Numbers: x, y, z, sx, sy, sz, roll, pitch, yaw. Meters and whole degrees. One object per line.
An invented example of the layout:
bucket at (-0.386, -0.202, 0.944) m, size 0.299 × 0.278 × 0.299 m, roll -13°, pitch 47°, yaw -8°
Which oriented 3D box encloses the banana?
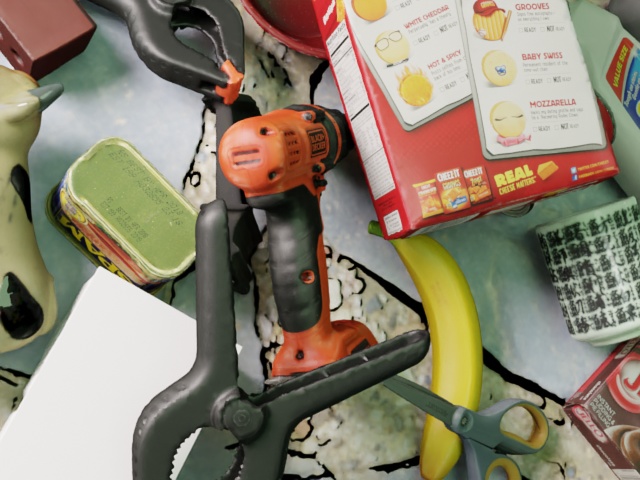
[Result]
banana at (0.087, 0.077, 0.794) m, size 0.069 × 0.037 × 0.198 m, roll -12°, pitch 83°, yaw -4°

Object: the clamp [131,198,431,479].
clamp at (-0.055, 0.091, 0.633) m, size 0.164 × 0.036 × 0.210 m, roll 40°, pitch 87°, yaw -14°

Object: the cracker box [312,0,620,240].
cracker box at (0.095, -0.122, 0.745) m, size 0.164 × 0.072 × 0.214 m, roll -15°, pitch 85°, yaw -17°

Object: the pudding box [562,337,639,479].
pudding box at (0.259, 0.144, 0.843) m, size 0.090 × 0.039 × 0.113 m, roll -41°, pitch 96°, yaw -23°

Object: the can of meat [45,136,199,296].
can of meat at (-0.126, -0.014, 0.699) m, size 0.102 × 0.084 × 0.057 m, roll 45°, pitch 68°, yaw -8°

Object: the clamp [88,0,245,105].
clamp at (-0.102, -0.172, 0.748) m, size 0.171 × 0.039 × 0.120 m, roll 45°, pitch 70°, yaw 8°

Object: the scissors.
scissors at (0.098, 0.146, 0.753) m, size 0.201 × 0.016 × 0.096 m, roll 13°, pitch 87°, yaw -44°

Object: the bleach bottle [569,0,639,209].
bleach bottle at (0.253, -0.102, 0.876) m, size 0.251 × 0.068 × 0.102 m, roll 46°, pitch 66°, yaw -5°

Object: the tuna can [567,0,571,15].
tuna can at (0.158, -0.171, 0.838) m, size 0.033 × 0.086 × 0.086 m, roll -15°, pitch 86°, yaw -21°

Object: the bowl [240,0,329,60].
bowl at (-0.003, -0.203, 0.797) m, size 0.162 × 0.055 × 0.162 m, roll 4°, pitch 79°, yaw -21°

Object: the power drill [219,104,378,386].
power drill at (-0.005, 0.001, 0.727) m, size 0.057 × 0.184 × 0.187 m, roll -9°, pitch 97°, yaw 22°

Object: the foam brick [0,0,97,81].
foam brick at (-0.196, -0.153, 0.715) m, size 0.051 × 0.053 × 0.078 m, roll -39°, pitch 94°, yaw -23°

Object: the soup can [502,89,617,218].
soup can at (0.173, -0.072, 0.835) m, size 0.102 × 0.069 × 0.068 m, roll -37°, pitch 95°, yaw -22°
